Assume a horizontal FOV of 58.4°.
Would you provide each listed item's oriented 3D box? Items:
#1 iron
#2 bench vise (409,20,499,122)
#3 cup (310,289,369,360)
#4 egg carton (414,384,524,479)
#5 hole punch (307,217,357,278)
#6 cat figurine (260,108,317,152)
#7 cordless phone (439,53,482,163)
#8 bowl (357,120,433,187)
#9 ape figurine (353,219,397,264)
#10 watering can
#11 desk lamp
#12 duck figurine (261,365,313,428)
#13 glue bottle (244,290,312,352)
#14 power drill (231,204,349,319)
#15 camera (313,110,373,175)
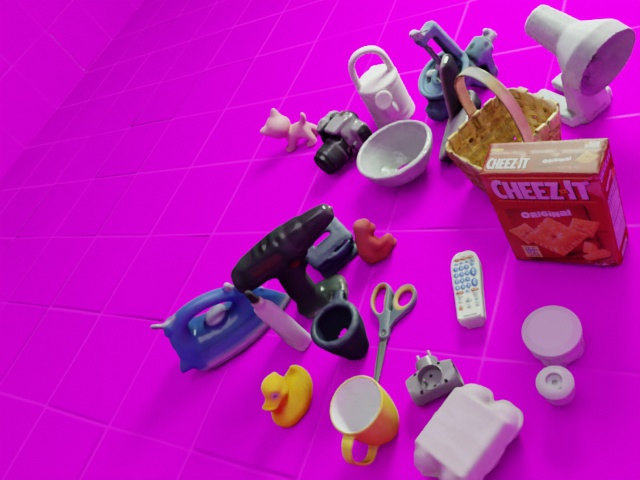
[{"bbox_3d":[-0.198,0.146,1.129,0.258,0.142,0.118,-34,41,6],"label":"iron"},{"bbox_3d":[0.271,-0.389,1.207,0.121,0.220,0.208,19,67,45],"label":"bench vise"},{"bbox_3d":[0.044,0.153,0.982,0.091,0.095,0.118,-14,47,26],"label":"cup"},{"bbox_3d":[0.200,0.272,0.780,0.150,0.070,0.107,-50,42,-12],"label":"egg carton"},{"bbox_3d":[0.010,0.004,1.143,0.109,0.091,0.100,-43,41,-4],"label":"hole punch"},{"bbox_3d":[-0.081,-0.286,1.450,0.127,0.118,0.067,-12,48,27],"label":"cat figurine"},{"bbox_3d":[0.258,-0.256,1.124,0.093,0.186,0.147,-7,50,32],"label":"cordless phone"},{"bbox_3d":[0.165,-0.168,1.197,0.167,0.075,0.167,-20,44,21],"label":"bowl"},{"bbox_3d":[0.094,-0.005,1.089,0.076,0.092,0.077,-45,41,-7],"label":"ape figurine"},{"bbox_3d":[0.136,-0.347,1.287,0.101,0.195,0.172,-40,41,-1],"label":"watering can"},{"bbox_3d":[0.446,-0.306,1.009,0.118,0.214,0.202,-39,41,0],"label":"desk lamp"},{"bbox_3d":[-0.064,0.256,0.975,0.077,0.086,0.105,2,55,37],"label":"duck figurine"},{"bbox_3d":[-0.084,0.138,1.029,0.077,0.174,0.037,20,67,45],"label":"glue bottle"},{"bbox_3d":[-0.035,0.049,1.045,0.229,0.209,0.075,-29,42,12],"label":"power drill"},{"bbox_3d":[0.035,-0.229,1.327,0.137,0.101,0.142,-48,42,-11],"label":"camera"}]
